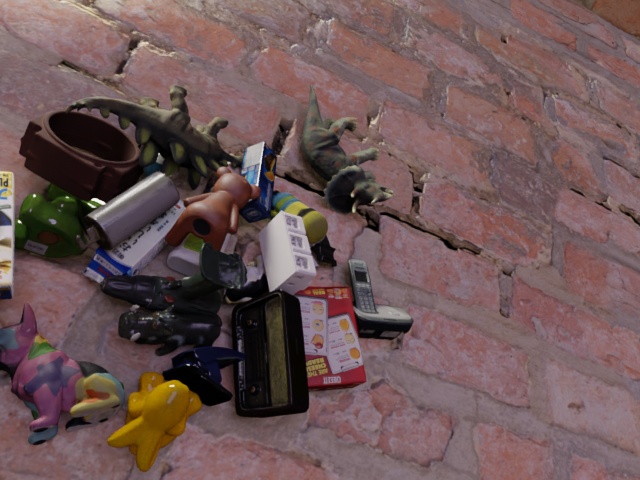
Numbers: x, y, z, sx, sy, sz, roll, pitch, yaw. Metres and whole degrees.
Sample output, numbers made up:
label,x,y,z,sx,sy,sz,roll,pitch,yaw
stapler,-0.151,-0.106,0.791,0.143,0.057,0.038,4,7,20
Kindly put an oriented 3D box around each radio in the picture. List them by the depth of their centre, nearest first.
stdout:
label,x,y,z,sx,sy,sz,roll,pitch,yaw
radio,-0.099,0.222,1.040,0.073,0.131,0.229,36,41,-53

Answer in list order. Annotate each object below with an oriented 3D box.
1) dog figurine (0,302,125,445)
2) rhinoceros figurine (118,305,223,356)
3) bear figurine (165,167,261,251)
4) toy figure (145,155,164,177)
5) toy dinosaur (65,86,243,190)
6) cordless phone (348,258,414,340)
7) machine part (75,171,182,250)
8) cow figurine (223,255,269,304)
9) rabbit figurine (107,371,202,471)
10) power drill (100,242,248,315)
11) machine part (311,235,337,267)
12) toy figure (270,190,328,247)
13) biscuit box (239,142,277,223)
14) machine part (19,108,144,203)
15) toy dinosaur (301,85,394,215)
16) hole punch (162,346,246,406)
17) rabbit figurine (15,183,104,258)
label,x,y,z,sx,sy,sz,roll,pitch,yaw
dog figurine,-0.446,0.210,0.902,0.191,0.108,0.219,-13,66,-30
rhinoceros figurine,-0.279,0.168,1.003,0.190,0.112,0.073,10,61,-30
bear figurine,-0.212,-0.059,1.101,0.120,0.132,0.196,30,32,-5
toy figure,-0.352,-0.189,1.205,0.064,0.058,0.154,40,41,-45
toy dinosaur,-0.312,-0.221,1.132,0.471,0.105,0.198,20,51,-49
cordless phone,0.128,0.131,1.242,0.146,0.088,0.184,8,56,-22
machine part,-0.354,-0.057,1.021,0.079,0.079,0.243,44,54,2
cow figurine,-0.130,0.084,1.147,0.167,0.068,0.098,-3,65,-27
rabbit figurine,-0.276,0.289,0.898,0.122,0.173,0.162,43,49,-4
power drill,-0.253,0.081,0.989,0.232,0.207,0.086,25,44,-43
machine part,-0.003,-0.004,1.267,0.084,0.039,0.139,17,45,-50
toy figure,-0.059,-0.053,1.221,0.082,0.089,0.180,-45,61,-9
biscuit box,-0.145,-0.134,1.239,0.062,0.059,0.203,51,31,-43
machine part,-0.463,-0.173,1.070,0.201,0.087,0.201,29,25,-7
toy dinosaur,0.028,-0.221,1.376,0.192,0.131,0.405,-29,72,-36
hole punch,-0.211,0.235,0.990,0.115,0.142,0.092,38,54,-19
rabbit figurine,-0.486,-0.058,1.031,0.159,0.121,0.170,17,42,-21
